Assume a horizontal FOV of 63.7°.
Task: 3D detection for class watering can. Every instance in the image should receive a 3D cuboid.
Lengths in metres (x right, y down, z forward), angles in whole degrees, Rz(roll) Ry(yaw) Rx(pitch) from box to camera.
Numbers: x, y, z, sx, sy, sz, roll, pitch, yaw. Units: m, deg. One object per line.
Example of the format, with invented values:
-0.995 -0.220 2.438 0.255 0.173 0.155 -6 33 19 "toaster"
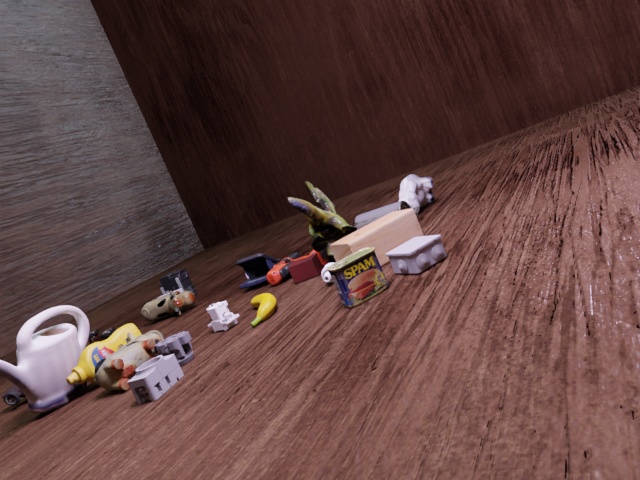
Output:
-0.635 0.284 1.155 0.104 0.222 0.351 -3 13 14 "watering can"

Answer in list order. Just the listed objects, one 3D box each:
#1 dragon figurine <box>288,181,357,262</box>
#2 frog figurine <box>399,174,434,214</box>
0.004 -0.073 1.443 0.122 0.403 0.248 -38 44 8 "dragon figurine"
0.292 -0.136 1.688 0.161 0.124 0.134 -36 -22 -24 "frog figurine"
